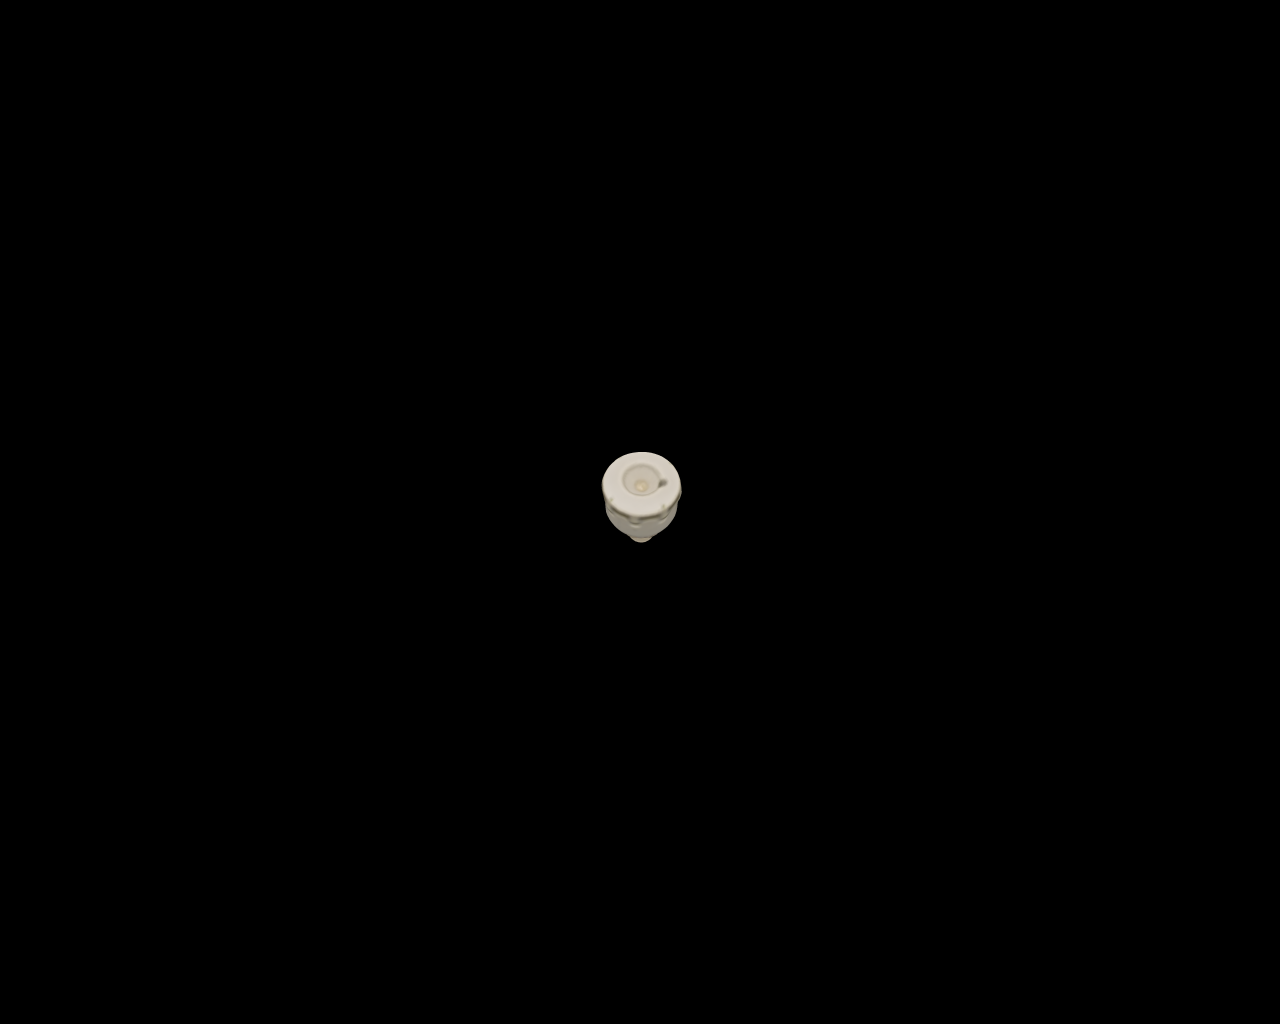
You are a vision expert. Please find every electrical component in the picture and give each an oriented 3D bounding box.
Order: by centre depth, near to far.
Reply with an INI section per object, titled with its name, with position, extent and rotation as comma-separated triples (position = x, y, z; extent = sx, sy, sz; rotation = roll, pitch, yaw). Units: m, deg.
[electrical component]
position = 0.001, -0.003, 0.650
extent = 0.048, 0.048, 0.062
rotation = 0, -33, 0
